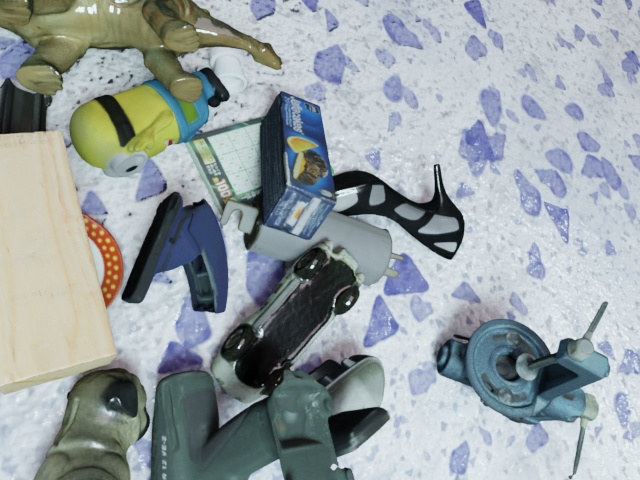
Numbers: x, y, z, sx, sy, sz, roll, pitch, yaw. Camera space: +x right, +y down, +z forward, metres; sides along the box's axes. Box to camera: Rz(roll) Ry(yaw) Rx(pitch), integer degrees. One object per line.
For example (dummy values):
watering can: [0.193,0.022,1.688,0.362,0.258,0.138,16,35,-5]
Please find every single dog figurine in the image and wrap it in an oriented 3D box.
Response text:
dog figurine: [-0.184,0.199,0.429,0.121,0.172,0.190,17,71,-34]

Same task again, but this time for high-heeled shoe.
high-heeled shoe: [0.083,-0.021,0.731,0.249,0.086,0.145,-11,109,-13]

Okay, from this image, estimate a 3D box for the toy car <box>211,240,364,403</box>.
toy car: [-0.032,0.087,0.589,0.073,0.056,0.202,46,76,-13]

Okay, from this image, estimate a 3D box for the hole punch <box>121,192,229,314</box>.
hole punch: [-0.137,0.018,0.546,0.092,0.142,0.115,19,77,-19]

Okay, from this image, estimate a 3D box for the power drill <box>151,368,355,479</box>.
power drill: [-0.071,0.215,0.466,0.086,0.207,0.232,12,54,-44]

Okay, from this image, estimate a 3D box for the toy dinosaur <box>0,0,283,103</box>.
toy dinosaur: [-0.267,-0.243,0.560,0.471,0.105,0.199,7,42,-17]

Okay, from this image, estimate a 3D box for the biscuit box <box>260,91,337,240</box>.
biscuit box: [-0.030,-0.093,0.619,0.059,0.062,0.203,18,39,-23]

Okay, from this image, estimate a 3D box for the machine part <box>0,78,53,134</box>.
machine part: [-0.348,-0.127,0.538,0.139,0.039,0.084,7,74,-28]

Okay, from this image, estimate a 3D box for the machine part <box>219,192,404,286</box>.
machine part: [-0.001,-0.002,0.654,0.243,0.079,0.079,19,64,-21]

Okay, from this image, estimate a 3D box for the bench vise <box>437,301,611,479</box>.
bench vise: [0.269,0.168,0.653,0.224,0.240,0.129,31,62,3]

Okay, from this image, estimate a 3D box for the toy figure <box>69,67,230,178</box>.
toy figure: [-0.190,-0.139,0.604,0.089,0.082,0.180,43,61,4]

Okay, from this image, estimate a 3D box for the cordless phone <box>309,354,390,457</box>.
cordless phone: [0.033,0.168,0.545,0.146,0.184,0.089,-29,83,-33]
